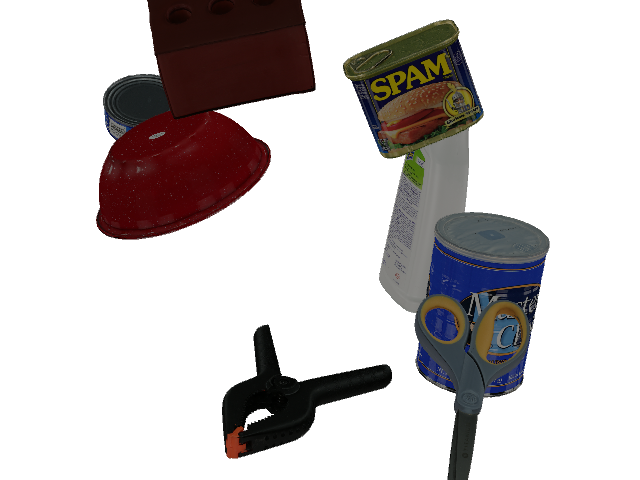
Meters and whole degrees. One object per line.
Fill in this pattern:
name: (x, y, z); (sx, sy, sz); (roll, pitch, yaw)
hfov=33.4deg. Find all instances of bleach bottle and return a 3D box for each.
bleach bottle: (0.122, -0.054, 1.142); (0.068, 0.251, 0.103); (0, 23, -22)

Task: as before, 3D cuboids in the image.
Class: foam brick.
foam brick: (-0.046, -0.105, 0.552); (0.078, 0.053, 0.051); (-12, -32, 1)

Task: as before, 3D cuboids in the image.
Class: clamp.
clamp: (-0.028, 0.159, 1.091); (0.165, 0.036, 0.209); (12, 27, 17)

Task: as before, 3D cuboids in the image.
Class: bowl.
bowl: (-0.126, -0.067, 0.903); (0.162, 0.055, 0.162); (-18, 28, 10)

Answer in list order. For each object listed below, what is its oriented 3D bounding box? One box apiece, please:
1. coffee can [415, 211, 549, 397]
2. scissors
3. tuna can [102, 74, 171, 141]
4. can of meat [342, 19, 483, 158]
coffee can: (0.147, 0.057, 0.979); (0.103, 0.140, 0.103); (5, 23, -2)
scissors: (0.091, 0.104, 0.767); (0.096, 0.016, 0.201); (23, 45, 16)
tuna can: (-0.184, -0.135, 1.119); (0.086, 0.086, 0.034); (0, -43, -7)
can of meat: (0.081, -0.128, 0.916); (0.102, 0.084, 0.057); (-21, 26, 6)
